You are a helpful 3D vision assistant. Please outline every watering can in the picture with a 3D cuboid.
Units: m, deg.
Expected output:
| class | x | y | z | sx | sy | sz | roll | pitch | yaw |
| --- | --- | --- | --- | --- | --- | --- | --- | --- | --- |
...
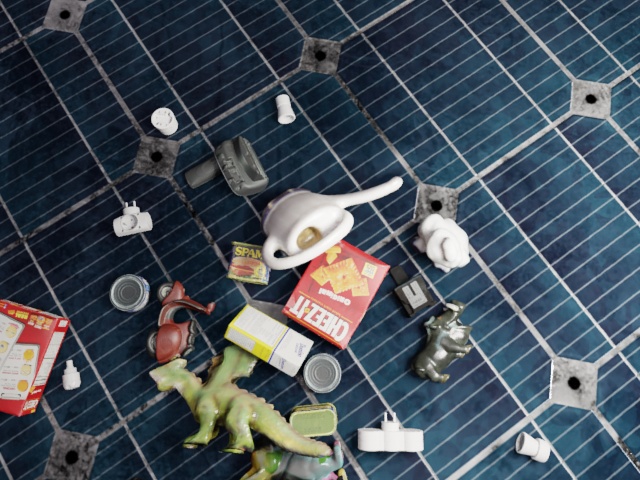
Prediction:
| class | x | y | z | sx | sy | sz | roll | pitch | yaw |
| --- | --- | --- | --- | --- | --- | --- | --- | --- | --- |
| watering can | 0.004 | -0.058 | 1.157 | 0.351 | 0.102 | 0.227 | -36 | 35 | -16 |

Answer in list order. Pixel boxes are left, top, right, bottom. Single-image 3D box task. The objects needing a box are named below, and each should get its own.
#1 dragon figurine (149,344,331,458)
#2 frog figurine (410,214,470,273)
| class | x | y | z | sx | sy | sz | roll | pitch | yaw |
| --- | --- | --- | --- | --- | --- | --- | --- | --- | --- |
| dragon figurine | -0.169 | 0.321 | 1.084 | 0.410 | 0.119 | 0.248 | 0 | 56 | 9 |
| frog figurine | 0.280 | 0.001 | 1.152 | 0.123 | 0.157 | 0.138 | -28 | 78 | -7 |
